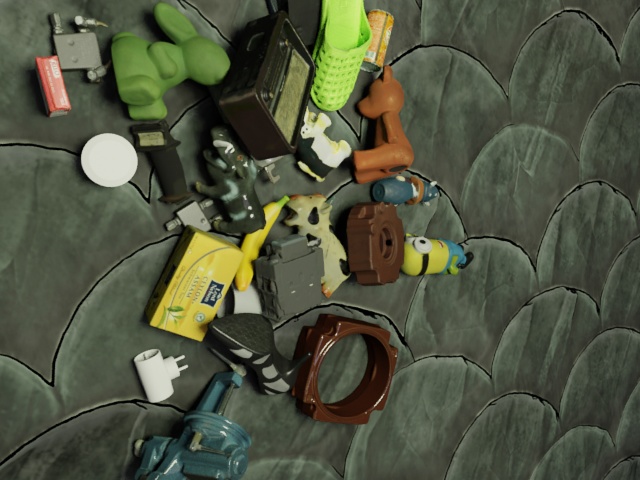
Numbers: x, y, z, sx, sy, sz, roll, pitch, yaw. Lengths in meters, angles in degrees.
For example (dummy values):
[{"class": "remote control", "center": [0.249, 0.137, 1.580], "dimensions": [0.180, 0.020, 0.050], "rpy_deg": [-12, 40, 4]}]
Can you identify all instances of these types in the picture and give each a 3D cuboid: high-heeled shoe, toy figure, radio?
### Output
[{"class": "high-heeled shoe", "center": [-0.127, 0.208, 0.942], "dimensions": [0.248, 0.086, 0.145], "rpy_deg": [30, 122, -35]}, {"class": "toy figure", "center": [0.182, -0.104, 1.124], "dimensions": [0.154, 0.064, 0.058], "rpy_deg": [-5, 60, -33]}, {"class": "radio", "center": [-0.078, -0.252, 0.866], "dimensions": [0.131, 0.073, 0.230], "rpy_deg": [54, 35, -44]}, {"class": "toy figure", "center": [0.248, 0.039, 1.164], "dimensions": [0.180, 0.082, 0.089], "rpy_deg": [9, 89, -32]}]

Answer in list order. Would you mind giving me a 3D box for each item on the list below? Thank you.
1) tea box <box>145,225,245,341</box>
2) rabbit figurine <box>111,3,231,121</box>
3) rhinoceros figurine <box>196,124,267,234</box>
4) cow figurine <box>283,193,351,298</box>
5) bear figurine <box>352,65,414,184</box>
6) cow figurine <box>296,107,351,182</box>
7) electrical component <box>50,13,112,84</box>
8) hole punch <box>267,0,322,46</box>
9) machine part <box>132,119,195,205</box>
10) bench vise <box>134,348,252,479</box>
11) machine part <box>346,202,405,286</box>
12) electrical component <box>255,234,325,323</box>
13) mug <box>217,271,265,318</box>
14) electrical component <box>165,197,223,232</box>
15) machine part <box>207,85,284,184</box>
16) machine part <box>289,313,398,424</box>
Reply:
[{"class": "tea box", "center": [-0.211, 0.072, 0.902], "dimensions": [0.098, 0.068, 0.169], "rpy_deg": [24, 92, -29]}, {"class": "rabbit figurine", "center": [-0.227, -0.274, 0.840], "dimensions": [0.170, 0.121, 0.159], "rpy_deg": [-11, 75, -9]}, {"class": "rhinoceros figurine", "center": [-0.145, -0.097, 0.899], "dimensions": [0.073, 0.112, 0.190], "rpy_deg": [-38, 120, -48]}, {"class": "cow figurine", "center": [-0.002, -0.003, 1.016], "dimensions": [0.127, 0.086, 0.194], "rpy_deg": [-40, 110, -13]}, {"class": "bear figurine", "center": [0.111, -0.224, 1.044], "dimensions": [0.132, 0.120, 0.195], "rpy_deg": [-14, 82, 3]}, {"class": "cow figurine", "center": [-0.026, -0.191, 0.994], "dimensions": [0.098, 0.068, 0.167], "rpy_deg": [-47, 114, -10]}, {"class": "electrical component", "center": [-0.357, -0.287, 0.805], "dimensions": [0.078, 0.045, 0.102], "rpy_deg": [-7, 99, -28]}, {"class": "hole punch", "center": [-0.032, -0.415, 0.964], "dimensions": [0.142, 0.092, 0.115], "rpy_deg": [-26, 134, -27]}, {"class": "machine part", "center": [-0.254, -0.124, 0.873], "dimensions": [0.039, 0.084, 0.138], "rpy_deg": [-55, 135, -54]}, {"class": "bench vise", "center": [-0.198, 0.315, 0.910], "dimensions": [0.128, 0.224, 0.241], "rpy_deg": [52, 41, -28]}, {"class": "machine part", "center": [0.114, 0.007, 1.057], "dimensions": [0.179, 0.056, 0.179], "rpy_deg": [5, 84, -59]}, {"class": "electrical component", "center": [-0.050, 0.060, 0.921], "dimensions": [0.115, 0.058, 0.134], "rpy_deg": [-21, 113, -42]}, {"class": "mug", "center": [-0.126, 0.099, 0.968], "dimensions": [0.107, 0.081, 0.109], "rpy_deg": [6, 64, -36]}, {"class": "electrical component", "center": [-0.217, -0.032, 0.927], "dimensions": [0.094, 0.021, 0.063], "rpy_deg": [-35, 112, -22]}, {"class": "machine part", "center": [-0.127, -0.208, 0.926], "dimensions": [0.079, 0.079, 0.243], "rpy_deg": [-31, 110, -23]}, {"class": "machine part", "center": [0.049, 0.258, 1.073], "dimensions": [0.201, 0.087, 0.201], "rpy_deg": [16, 86, -29]}]
